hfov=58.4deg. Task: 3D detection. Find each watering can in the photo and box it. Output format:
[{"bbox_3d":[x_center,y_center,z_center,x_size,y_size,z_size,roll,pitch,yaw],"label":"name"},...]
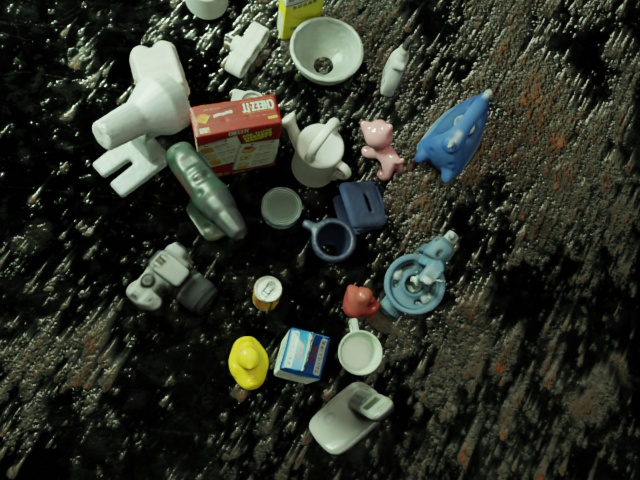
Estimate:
[{"bbox_3d":[-0.008,-0.190,1.178,0.173,0.194,0.101,18,73,-3],"label":"watering can"}]

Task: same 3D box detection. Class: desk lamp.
[{"bbox_3d":[-0.352,-0.208,1.121,0.118,0.213,0.203,45,73,5],"label":"desk lamp"}]

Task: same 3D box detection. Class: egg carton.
[{"bbox_3d":[-0.348,-0.357,1.238,0.107,0.069,0.150,-19,78,-13],"label":"egg carton"}]

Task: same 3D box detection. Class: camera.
[{"bbox_3d":[-0.278,0.093,1.109,0.137,0.100,0.143,37,73,3],"label":"camera"}]

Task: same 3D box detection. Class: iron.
[{"bbox_3d":[0.323,-0.260,1.275,0.118,0.141,0.258,36,73,2],"label":"iron"}]

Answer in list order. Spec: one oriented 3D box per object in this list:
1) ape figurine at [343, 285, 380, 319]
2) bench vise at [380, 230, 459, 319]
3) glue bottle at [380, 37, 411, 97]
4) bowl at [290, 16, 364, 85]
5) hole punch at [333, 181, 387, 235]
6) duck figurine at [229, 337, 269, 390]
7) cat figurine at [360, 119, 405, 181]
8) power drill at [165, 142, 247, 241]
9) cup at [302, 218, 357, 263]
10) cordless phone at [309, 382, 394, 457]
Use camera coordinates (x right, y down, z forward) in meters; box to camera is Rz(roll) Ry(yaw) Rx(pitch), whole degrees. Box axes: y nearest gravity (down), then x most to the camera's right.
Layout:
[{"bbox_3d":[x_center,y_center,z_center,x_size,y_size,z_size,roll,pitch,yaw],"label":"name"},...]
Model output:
[{"bbox_3d":[0.084,0.121,1.160,0.076,0.092,0.078,-34,82,-15],"label":"ape figurine"},{"bbox_3d":[0.204,0.051,1.131,0.121,0.219,0.207,23,73,-1],"label":"bench vise"},{"bbox_3d":[0.173,-0.393,1.273,0.037,0.173,0.078,12,73,-5],"label":"glue bottle"},{"bbox_3d":[0.011,-0.418,1.307,0.167,0.074,0.167,2,74,-8],"label":"bowl"},{"bbox_3d":[0.089,-0.073,1.215,0.101,0.091,0.108,-15,77,-12],"label":"hole punch"},{"bbox_3d":[-0.136,0.234,1.099,0.077,0.086,0.104,-8,76,-10],"label":"duck figurine"},{"bbox_3d":[0.139,-0.207,1.245,0.067,0.117,0.128,-35,82,-15],"label":"cat figurine"},{"bbox_3d":[-0.212,-0.072,1.108,0.076,0.208,0.229,-35,82,-15],"label":"power drill"},{"bbox_3d":[0.011,0.004,1.180,0.118,0.095,0.092,31,73,1],"label":"cup"},{"bbox_3d":[0.062,0.330,1.051,0.148,0.185,0.094,-40,83,-16],"label":"cordless phone"}]
